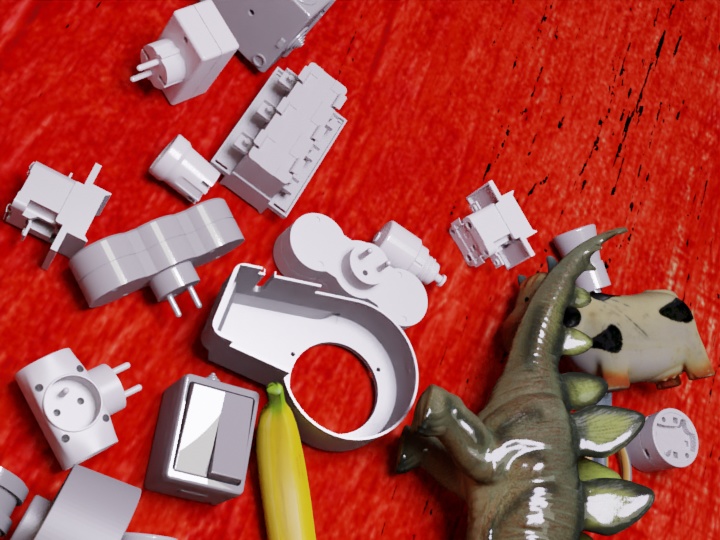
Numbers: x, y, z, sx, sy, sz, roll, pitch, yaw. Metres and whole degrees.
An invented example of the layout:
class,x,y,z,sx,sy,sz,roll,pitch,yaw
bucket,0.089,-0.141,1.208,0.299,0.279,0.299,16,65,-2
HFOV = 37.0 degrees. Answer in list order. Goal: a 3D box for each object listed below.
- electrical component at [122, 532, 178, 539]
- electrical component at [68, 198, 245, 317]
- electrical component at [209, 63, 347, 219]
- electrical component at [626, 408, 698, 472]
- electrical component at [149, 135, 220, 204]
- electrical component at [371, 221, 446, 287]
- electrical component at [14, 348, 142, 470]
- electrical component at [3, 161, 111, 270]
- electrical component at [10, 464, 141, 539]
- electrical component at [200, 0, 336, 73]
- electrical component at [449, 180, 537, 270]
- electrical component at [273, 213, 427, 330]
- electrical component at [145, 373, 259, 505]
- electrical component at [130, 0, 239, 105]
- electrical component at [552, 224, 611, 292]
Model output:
class,x,y,z,sx,sy,sz,roll,pitch,yaw
electrical component,-0.155,0.221,0.759,0.044,0.044,0.065,14,70,-24
electrical component,-0.149,0.001,0.840,0.138,0.052,0.073,-24,84,-34
electrical component,-0.063,-0.116,0.926,0.079,0.063,0.121,37,58,-12
electrical component,0.283,0.163,1.019,0.055,0.047,0.055,11,66,-25
electrical component,-0.144,-0.082,0.883,0.046,0.040,0.040,40,57,-16
electrical component,0.043,-0.011,0.957,0.078,0.040,0.040,34,59,-14
electrical component,-0.197,0.093,0.782,0.079,0.044,0.077,-26,85,-33
electrical component,-0.232,-0.047,0.819,0.064,0.042,0.081,28,59,-15
electrical component,-0.199,0.181,0.714,0.060,0.108,0.108,30,59,-9
electrical component,-0.084,-0.233,0.939,0.100,0.100,0.048,44,44,-7
electrical component,0.123,-0.037,1.011,0.064,0.042,0.081,-27,85,-32
electrical component,0.000,0.000,0.909,0.138,0.074,0.052,34,59,-14
electrical component,-0.116,0.120,0.807,0.062,0.061,0.096,18,63,-22
electrical component,-0.155,-0.172,0.885,0.076,0.083,0.047,-30,87,-34
electrical component,0.220,-0.007,1.054,0.044,0.044,0.065,-15,84,-32
